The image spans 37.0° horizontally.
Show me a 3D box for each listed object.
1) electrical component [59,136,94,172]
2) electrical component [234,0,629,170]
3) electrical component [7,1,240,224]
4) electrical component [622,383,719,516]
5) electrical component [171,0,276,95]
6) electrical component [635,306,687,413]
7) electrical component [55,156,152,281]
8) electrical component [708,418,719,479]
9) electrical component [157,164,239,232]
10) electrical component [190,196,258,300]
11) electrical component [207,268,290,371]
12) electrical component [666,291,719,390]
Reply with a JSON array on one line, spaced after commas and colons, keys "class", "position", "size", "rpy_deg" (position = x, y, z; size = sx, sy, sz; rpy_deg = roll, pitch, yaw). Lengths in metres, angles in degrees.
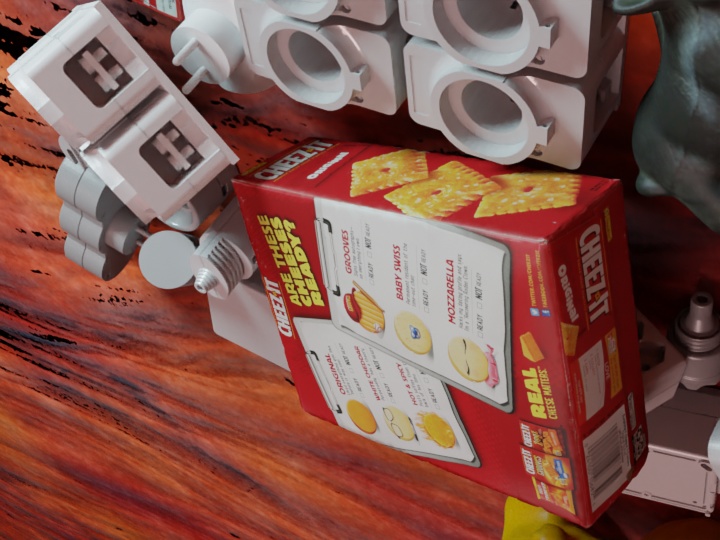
[{"class": "electrical component", "position": [-0.183, -0.096, 0.755], "size": [0.040, 0.046, 0.040], "rpy_deg": [25, 147, 17]}, {"class": "electrical component", "position": [0.027, -0.123, 0.506], "size": [0.186, 0.060, 0.105], "rpy_deg": [20, 146, 23]}, {"class": "electrical component", "position": [-0.146, -0.094, 0.630], "size": [0.105, 0.060, 0.186], "rpy_deg": [49, 175, -21]}, {"class": "electrical component", "position": [0.189, 0.103, 0.660], "size": [0.096, 0.061, 0.061], "rpy_deg": [10, 141, 22]}, {"class": "electrical component", "position": [-0.075, -0.127, 0.578], "size": [0.043, 0.079, 0.077], "rpy_deg": [18, 144, 24]}, {"class": "electrical component", "position": [0.136, 0.054, 0.620], "size": [0.083, 0.047, 0.075], "rpy_deg": [52, 159, 32]}, {"class": "electrical component", "position": [-0.188, -0.036, 0.834], "size": [0.074, 0.052, 0.138], "rpy_deg": [30, 148, 9]}, {"class": "electrical component", "position": [0.228, 0.074, 0.527], "size": [0.057, 0.113, 0.078], "rpy_deg": [-1, 133, 48]}, {"class": "electrical component", "position": [-0.119, -0.060, 0.742], "size": [0.055, 0.047, 0.055], "rpy_deg": [25, 147, 17]}, {"class": "electrical component", "position": [-0.087, -0.016, 0.738], "size": [0.043, 0.081, 0.043], "rpy_deg": [25, 147, 17]}, {"class": "electrical component", "position": [-0.063, 0.024, 0.800], "size": [0.100, 0.048, 0.099], "rpy_deg": [25, 147, 17]}, {"class": "electrical component", "position": [0.186, 0.036, 0.593], "size": [0.035, 0.035, 0.061], "rpy_deg": [18, 142, 27]}]
